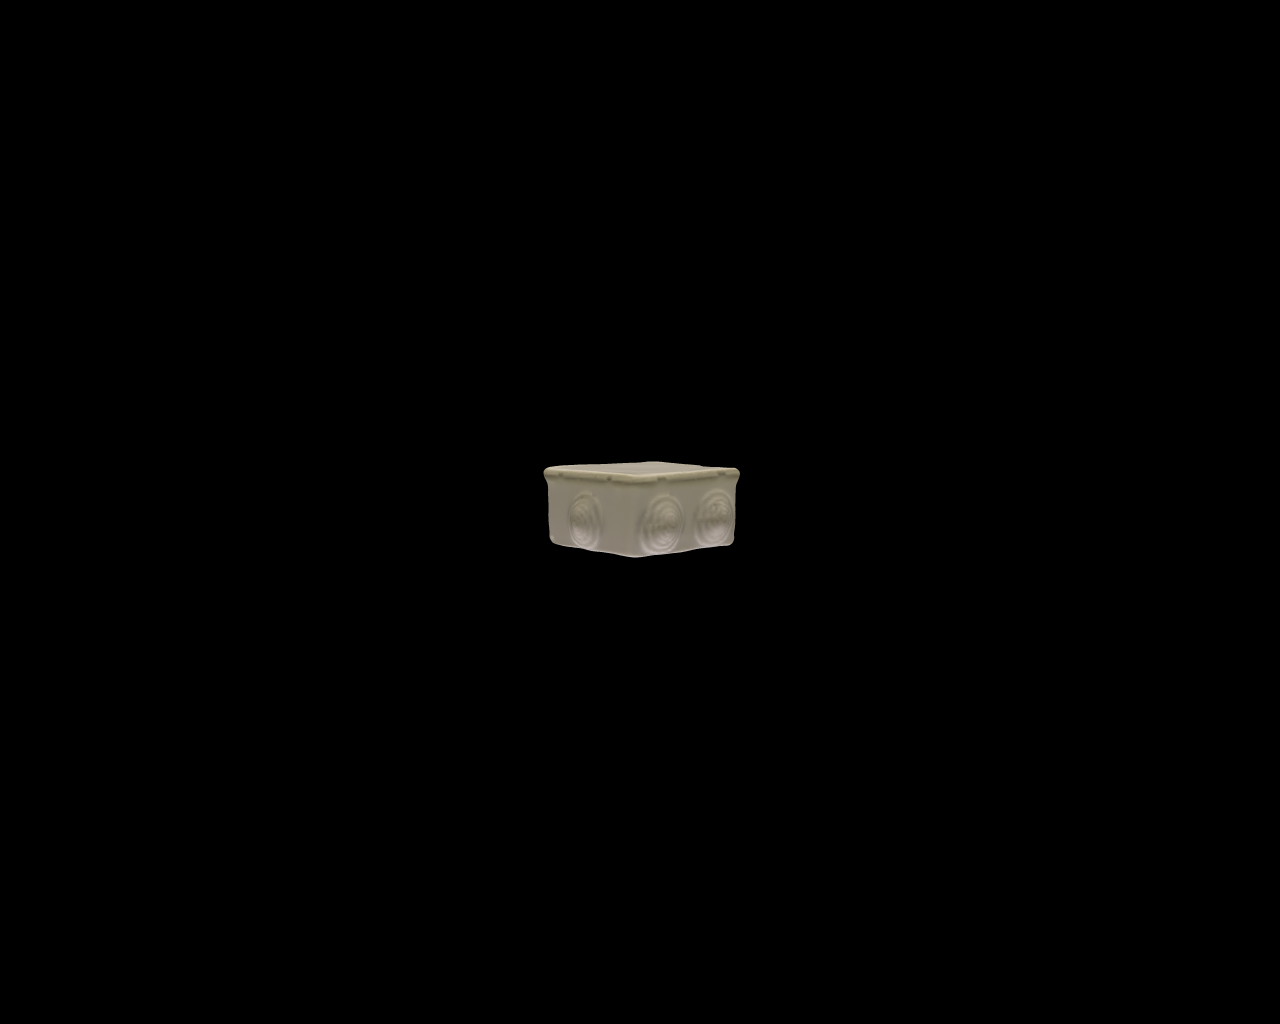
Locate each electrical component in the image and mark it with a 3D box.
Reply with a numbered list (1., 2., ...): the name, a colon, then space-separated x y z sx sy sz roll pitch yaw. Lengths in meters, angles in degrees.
1. electrical component: 0.001 -0.003 0.650 0.100 0.048 0.100 -5 8 -40
